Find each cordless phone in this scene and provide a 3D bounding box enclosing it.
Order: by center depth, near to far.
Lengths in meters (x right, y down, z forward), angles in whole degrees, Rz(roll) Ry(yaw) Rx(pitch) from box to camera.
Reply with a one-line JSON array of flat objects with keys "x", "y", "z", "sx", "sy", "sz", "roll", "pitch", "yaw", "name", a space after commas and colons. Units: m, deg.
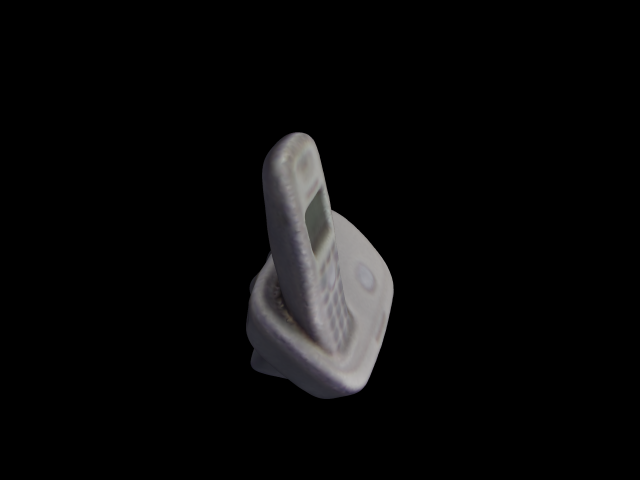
[{"x": 0.004, "y": 0.001, "z": 0.400, "sx": 0.094, "sy": 0.185, "sz": 0.147, "roll": 8, "pitch": 36, "yaw": 12, "name": "cordless phone"}]
